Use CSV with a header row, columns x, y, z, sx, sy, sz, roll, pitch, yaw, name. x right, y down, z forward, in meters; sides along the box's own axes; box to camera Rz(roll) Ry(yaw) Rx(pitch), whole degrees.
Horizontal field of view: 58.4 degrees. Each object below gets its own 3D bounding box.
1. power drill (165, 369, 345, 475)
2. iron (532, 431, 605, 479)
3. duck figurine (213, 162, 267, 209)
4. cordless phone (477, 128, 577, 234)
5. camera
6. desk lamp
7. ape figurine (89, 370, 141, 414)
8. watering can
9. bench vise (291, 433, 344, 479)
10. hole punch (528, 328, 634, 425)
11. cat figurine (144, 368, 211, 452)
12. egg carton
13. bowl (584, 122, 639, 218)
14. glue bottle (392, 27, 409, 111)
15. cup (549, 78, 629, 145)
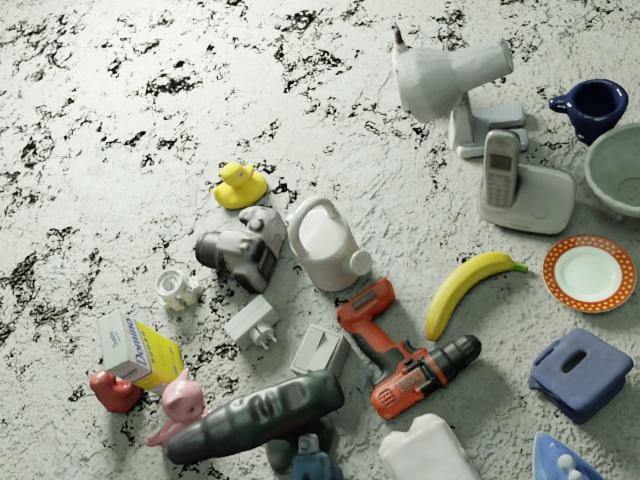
x,y,z,sx,sy,sz,roll,pitch,yaw,name
-0.065,0.260,0.784,0.229,0.209,0.075,-28,57,1,power drill
0.319,0.335,0.663,0.118,0.142,0.258,-24,58,3,iron
-0.162,-0.112,1.094,0.104,0.086,0.077,-21,58,5,duck figurine
0.316,-0.093,0.877,0.147,0.185,0.094,11,66,22,cordless phone
-0.148,0.005,1.016,0.136,0.101,0.143,9,65,22,camera
0.245,-0.243,0.966,0.203,0.214,0.118,-5,60,15,desk lamp
-0.344,0.243,0.949,0.077,0.092,0.076,6,64,20,ape figurine
0.010,0.002,0.914,0.172,0.194,0.101,11,66,22,watering can
-0.030,0.353,0.715,0.121,0.220,0.207,-25,57,3,bench vise
0.347,0.178,0.772,0.109,0.091,0.100,-40,58,-7,hole punch
-0.219,0.268,0.881,0.067,0.118,0.128,30,74,29,cat figurine
0.153,0.316,0.768,0.107,0.069,0.150,-31,57,-1,egg carton
0.497,-0.096,0.888,0.167,0.075,0.167,-7,60,13,bowl
0.155,-0.323,1.062,0.037,0.173,0.078,-4,61,15,glue bottle
0.441,-0.205,0.954,0.117,0.095,0.092,6,64,20,cup
